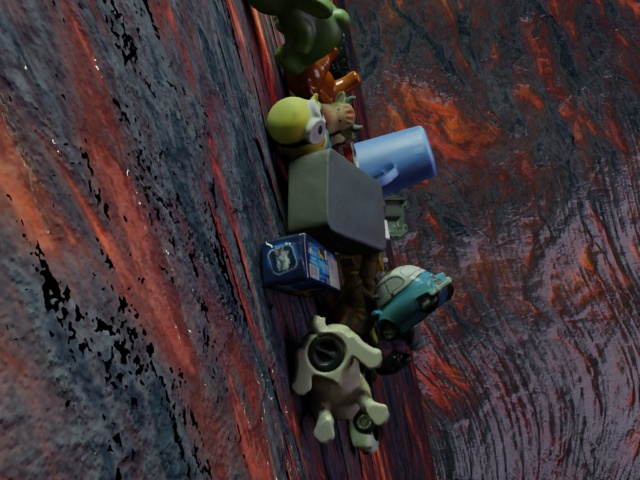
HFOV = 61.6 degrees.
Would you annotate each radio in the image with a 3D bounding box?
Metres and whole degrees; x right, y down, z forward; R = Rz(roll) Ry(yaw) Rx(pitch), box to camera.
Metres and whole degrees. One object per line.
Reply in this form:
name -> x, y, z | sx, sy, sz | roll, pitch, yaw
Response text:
radio -> 0.033, -0.053, 0.867 | 0.229, 0.073, 0.131 | 20, 65, -62

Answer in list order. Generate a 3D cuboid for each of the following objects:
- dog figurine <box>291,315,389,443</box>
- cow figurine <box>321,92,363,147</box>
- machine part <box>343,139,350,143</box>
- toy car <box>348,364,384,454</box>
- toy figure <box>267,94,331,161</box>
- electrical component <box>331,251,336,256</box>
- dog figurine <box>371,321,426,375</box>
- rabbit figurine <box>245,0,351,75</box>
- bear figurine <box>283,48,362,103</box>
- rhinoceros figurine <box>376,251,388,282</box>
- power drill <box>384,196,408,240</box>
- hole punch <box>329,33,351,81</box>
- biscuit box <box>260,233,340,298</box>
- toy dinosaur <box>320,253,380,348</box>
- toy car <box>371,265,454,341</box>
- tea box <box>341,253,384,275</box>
dog figurine -> 0.020, 0.186, 0.777 | 0.190, 0.121, 0.172 | 128, -44, -86
cow figurine -> 0.015, -0.213, 1.001 | 0.195, 0.127, 0.085 | -30, 106, -81
machine part -> 0.038, -0.299, 1.382 | 0.179, 0.056, 0.179 | -10, 90, -78
toy car -> 0.082, 0.306, 1.037 | 0.073, 0.056, 0.202 | 56, 23, -49
toy figure -> -0.029, -0.160, 0.857 | 0.180, 0.089, 0.082 | 70, 0, -76
electrical component -> -0.002, -0.004, 0.927 | 0.078, 0.045, 0.102 | -64, 142, -69
dog figurine -> 0.168, 0.196, 1.232 | 0.109, 0.191, 0.219 | 39, -22, 34
rabbit figurine -> -0.041, -0.358, 0.847 | 0.170, 0.159, 0.121 | 22, 69, -49
bear figurine -> -0.003, -0.325, 1.037 | 0.120, 0.132, 0.196 | 51, 6, 4
rhinoceros figurine -> 0.127, 0.115, 1.317 | 0.112, 0.073, 0.190 | 5, 96, -54
power drill -> 0.144, -0.070, 1.455 | 0.207, 0.086, 0.232 | -7, -95, 57
hole punch -> 0.006, -0.406, 1.190 | 0.092, 0.116, 0.142 | 16, 64, -87
biscuit box -> -0.022, 0.040, 0.739 | 0.202, 0.063, 0.059 | 37, 44, -73
toy dinosaur -> 0.065, 0.114, 1.027 | 0.471, 0.105, 0.198 | -47, 134, -65
toy car -> 0.147, 0.098, 0.931 | 0.109, 0.161, 0.103 | -23, 69, -47
tea box -> 0.081, 0.016, 1.193 | 0.169, 0.098, 0.068 | 56, 25, -60
